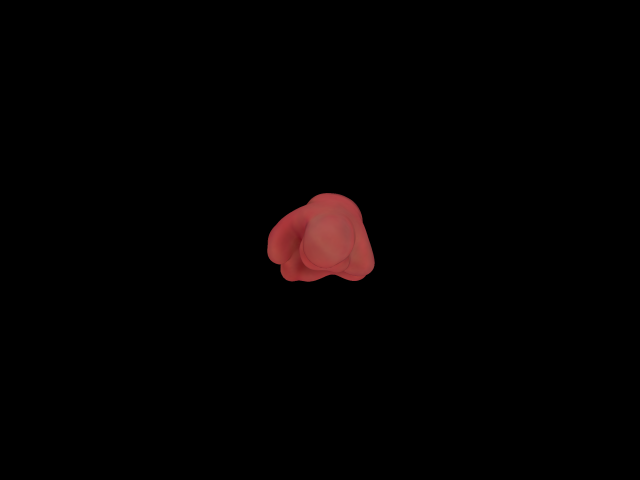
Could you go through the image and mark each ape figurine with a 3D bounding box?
[{"bbox_3d":[0.004,0.001,0.400,0.078,0.092,0.076,32,86,3],"label":"ape figurine"}]
